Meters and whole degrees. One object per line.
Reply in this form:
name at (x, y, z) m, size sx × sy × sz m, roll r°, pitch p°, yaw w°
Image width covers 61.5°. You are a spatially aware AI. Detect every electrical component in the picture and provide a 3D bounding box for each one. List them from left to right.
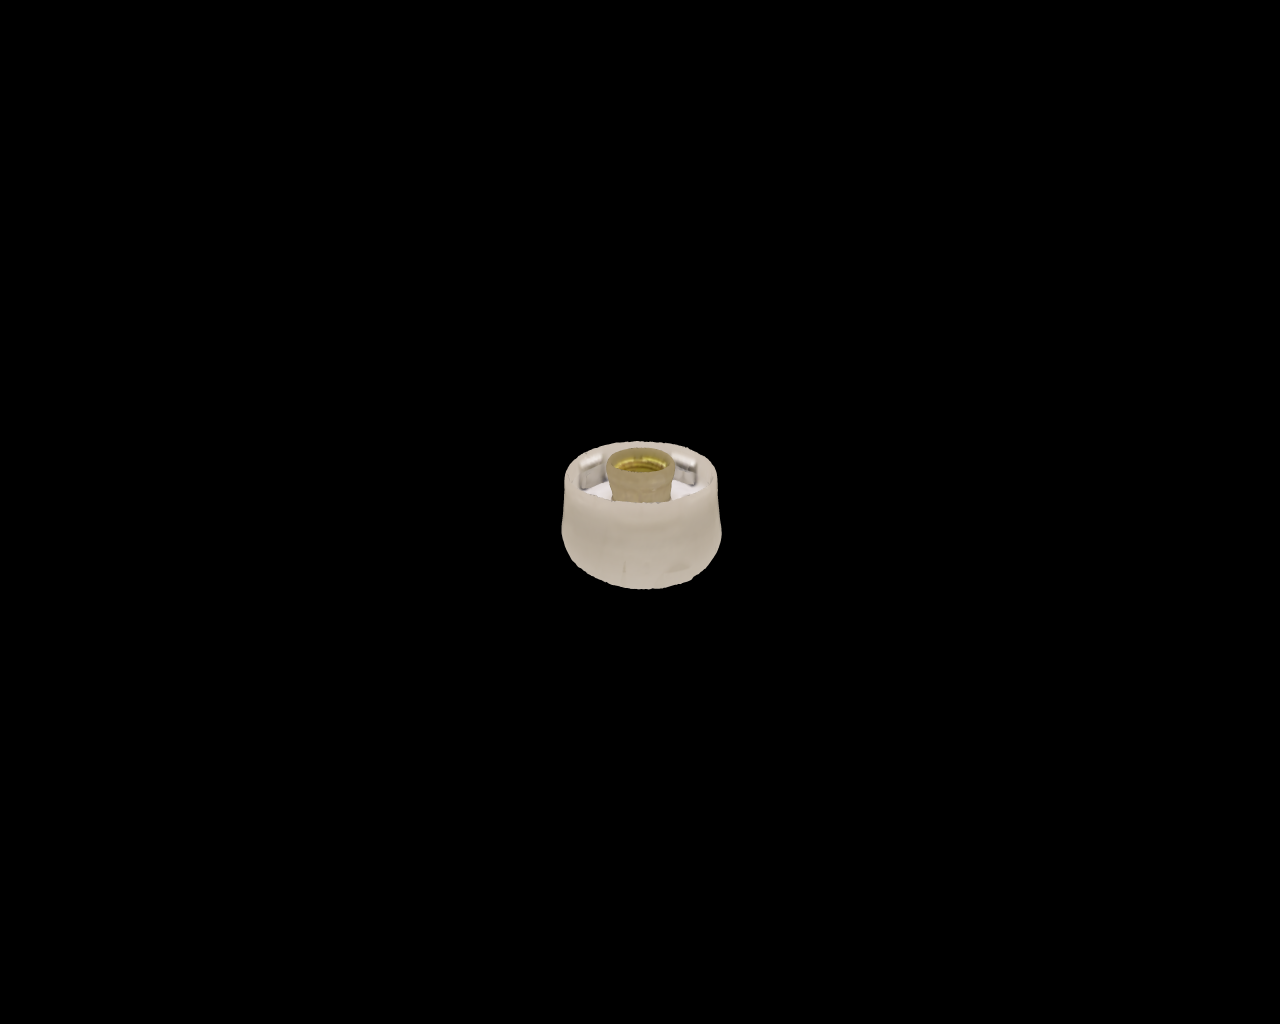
electrical component at (0.001, -0.003, 0.650) m, size 0.099 × 0.064 × 0.099 m, roll 0°, pitch 27°, yaw 0°
